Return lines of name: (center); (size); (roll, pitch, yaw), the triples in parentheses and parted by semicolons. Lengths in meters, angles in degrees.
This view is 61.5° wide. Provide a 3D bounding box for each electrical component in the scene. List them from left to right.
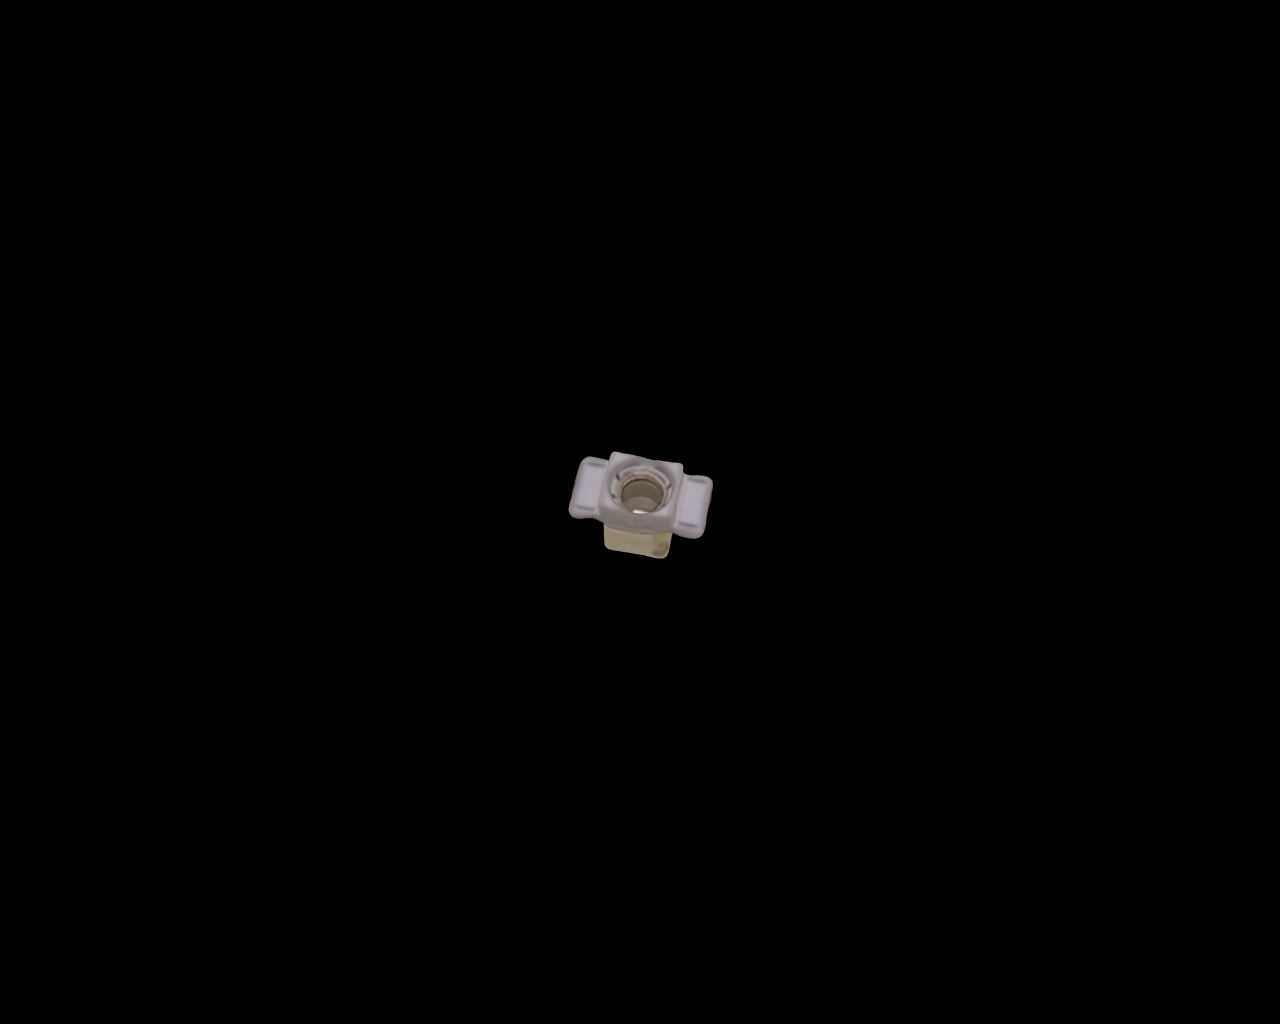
electrical component: (0.001, -0.003, 0.650); (0.081, 0.042, 0.063); (11, -29, 7)
